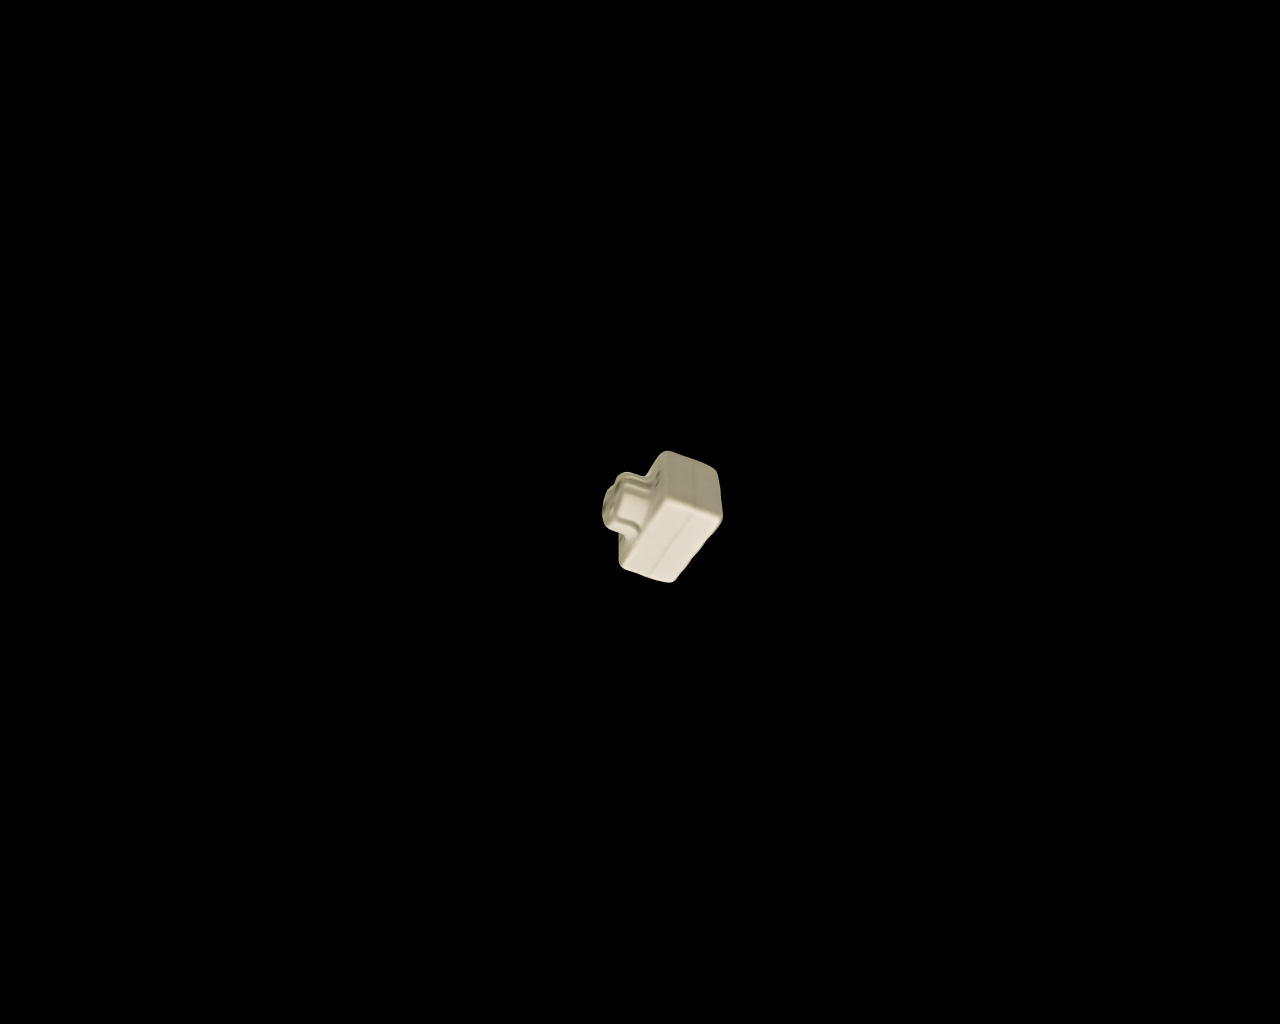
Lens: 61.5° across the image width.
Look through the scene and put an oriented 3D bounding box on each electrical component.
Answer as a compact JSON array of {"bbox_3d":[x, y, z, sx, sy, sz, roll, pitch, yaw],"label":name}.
[{"bbox_3d":[0.001,-0.003,0.650,0.077,0.047,0.065,20,-50,-17],"label":"electrical component"}]
